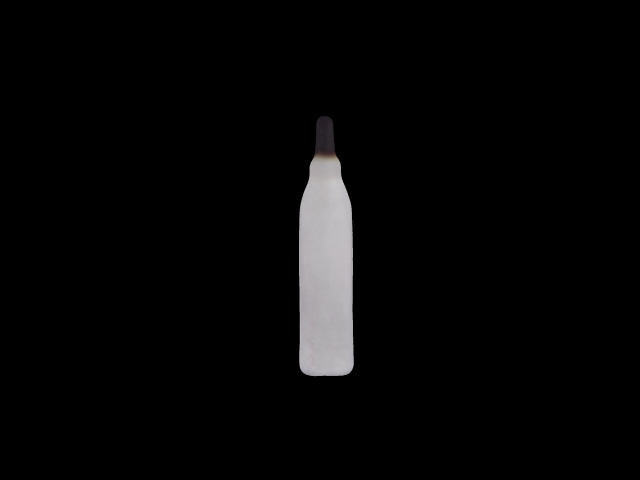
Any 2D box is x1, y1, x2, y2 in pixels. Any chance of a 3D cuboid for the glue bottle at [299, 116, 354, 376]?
[{"bbox_3d":[0.004,0.001,0.400,0.037,0.173,0.078,0,4,-2],"label":"glue bottle"}]
